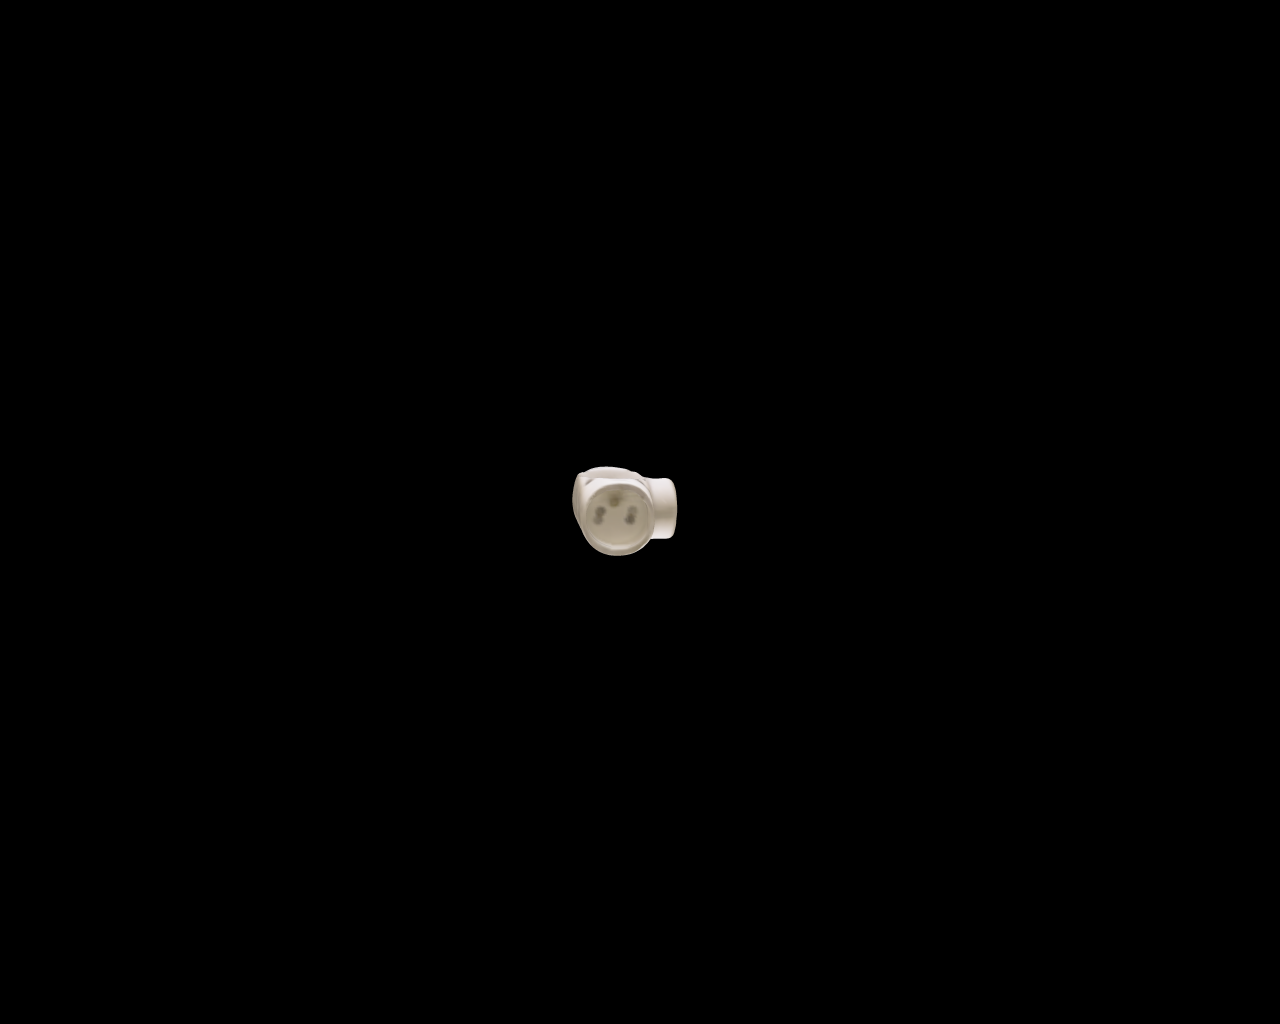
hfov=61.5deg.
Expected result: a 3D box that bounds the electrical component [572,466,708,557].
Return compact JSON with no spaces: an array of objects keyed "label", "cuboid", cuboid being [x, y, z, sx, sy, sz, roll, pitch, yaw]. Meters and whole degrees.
[{"label":"electrical component","cuboid":[0.001,-0.003,0.650,0.079,0.044,0.077,-1,9,-7]}]
